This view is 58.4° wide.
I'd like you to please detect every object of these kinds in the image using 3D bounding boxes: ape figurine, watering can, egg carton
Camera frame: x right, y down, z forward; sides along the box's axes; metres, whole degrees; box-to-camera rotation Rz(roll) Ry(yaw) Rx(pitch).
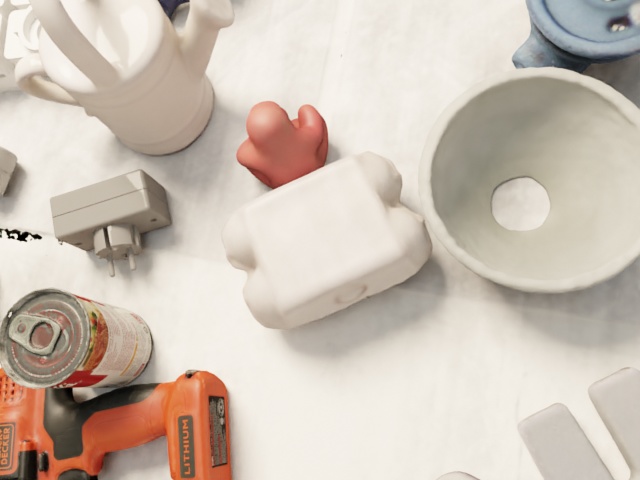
[{"bbox_3d":[-0.032,-0.079,0.456,0.077,0.092,0.076,-14,74,5],"label":"ape figurine"},{"bbox_3d":[-0.153,-0.152,0.440,0.173,0.194,0.101,-36,73,-2],"label":"watering can"},{"bbox_3d":[0.004,0.002,0.442,0.150,0.069,0.107,-26,73,1],"label":"egg carton"}]

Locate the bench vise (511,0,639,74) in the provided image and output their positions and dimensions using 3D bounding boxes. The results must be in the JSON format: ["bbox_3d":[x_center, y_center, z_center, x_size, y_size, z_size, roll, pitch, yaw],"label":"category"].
[{"bbox_3d":[0.223,-0.222,0.388,0.121,0.220,0.207,30,82,15],"label":"bench vise"}]

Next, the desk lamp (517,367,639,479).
[{"bbox_3d":[0.208,0.175,0.292,0.118,0.214,0.203,-29,73,1],"label":"desk lamp"}]

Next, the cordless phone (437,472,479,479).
[{"bbox_3d":[0.074,0.217,0.316,0.094,0.185,0.148,33,83,15],"label":"cordless phone"}]

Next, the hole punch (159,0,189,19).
[{"bbox_3d":[-0.144,-0.278,0.524,0.101,0.091,0.108,-25,73,2],"label":"hole punch"}]

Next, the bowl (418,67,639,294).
[{"bbox_3d":[0.157,-0.037,0.427,0.167,0.075,0.167,-2,75,8],"label":"bowl"}]
